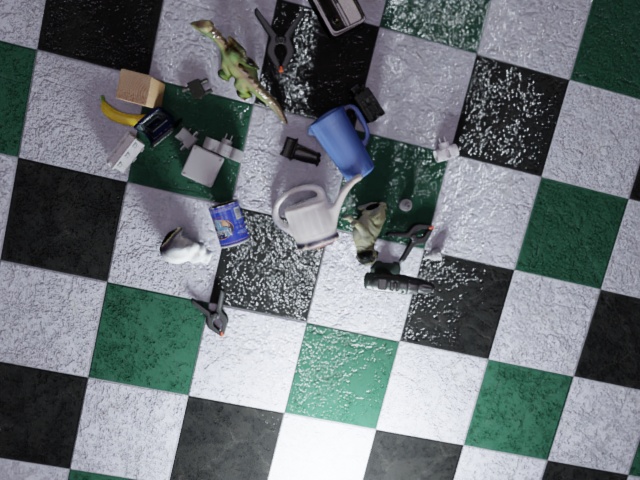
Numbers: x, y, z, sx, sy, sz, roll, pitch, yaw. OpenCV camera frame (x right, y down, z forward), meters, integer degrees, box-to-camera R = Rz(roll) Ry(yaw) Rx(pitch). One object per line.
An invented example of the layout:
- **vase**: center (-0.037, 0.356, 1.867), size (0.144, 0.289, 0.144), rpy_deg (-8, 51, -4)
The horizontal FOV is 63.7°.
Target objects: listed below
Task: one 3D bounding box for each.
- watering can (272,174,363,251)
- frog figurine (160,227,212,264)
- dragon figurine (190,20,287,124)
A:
- **watering can**: center (0.005, -0.087, 1.737), size (0.346, 0.105, 0.222), rpy_deg (-15, 101, 18)
- **frog figurine**: center (-0.452, 0.042, 1.731), size (0.135, 0.125, 0.158), rpy_deg (-33, 113, 34)
- **dragon figurine**: center (-0.236, -0.531, 1.610), size (0.409, 0.243, 0.122), rpy_deg (43, 89, -8)
